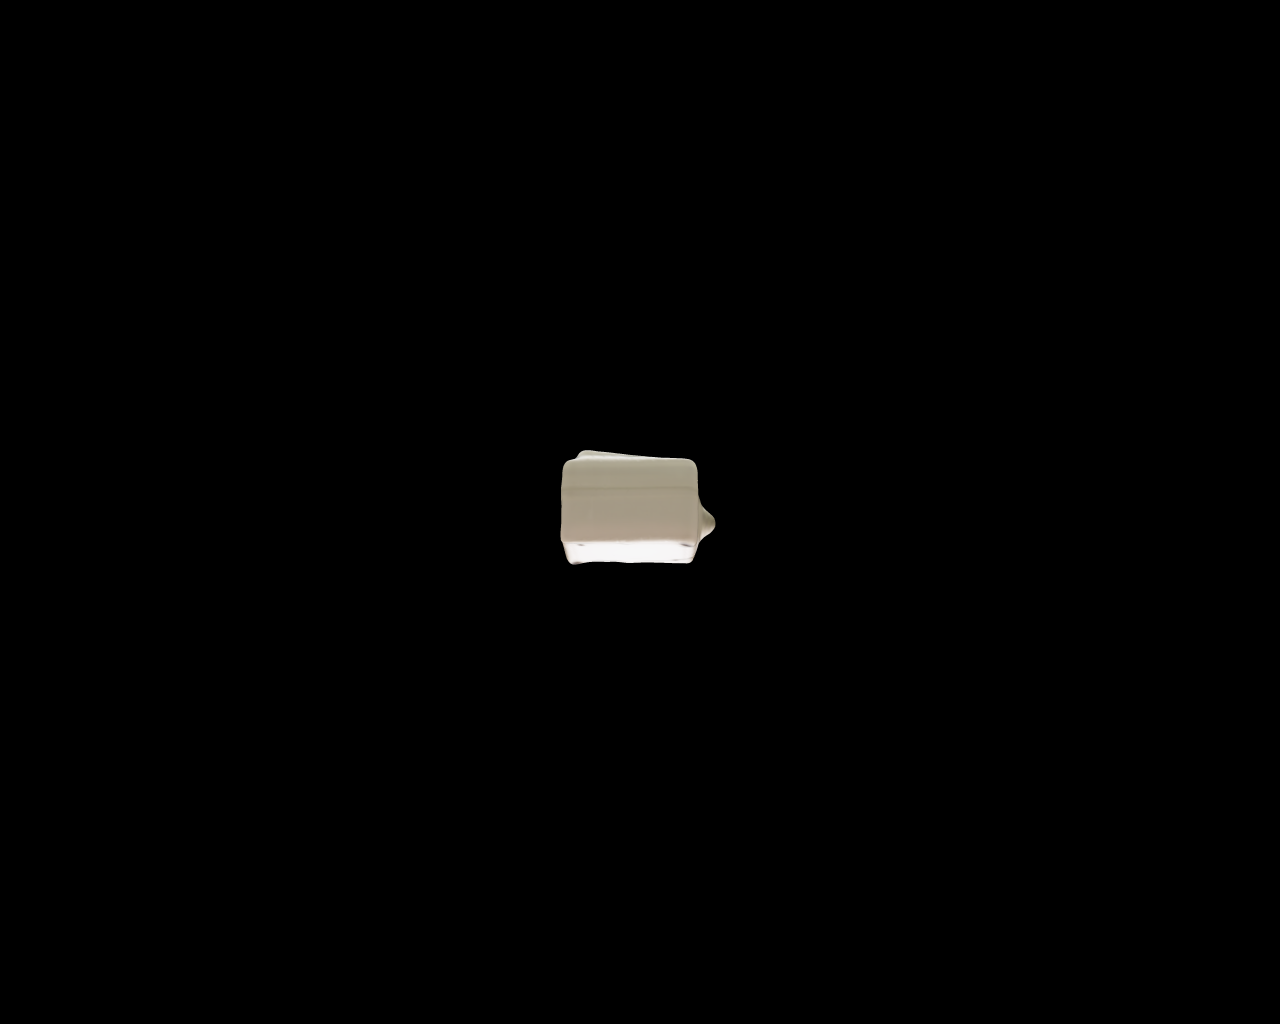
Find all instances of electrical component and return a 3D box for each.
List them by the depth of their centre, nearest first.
[{"bbox_3d":[0.001,-0.003,0.650,0.096,0.061,0.061,0,-15,0],"label":"electrical component"}]
